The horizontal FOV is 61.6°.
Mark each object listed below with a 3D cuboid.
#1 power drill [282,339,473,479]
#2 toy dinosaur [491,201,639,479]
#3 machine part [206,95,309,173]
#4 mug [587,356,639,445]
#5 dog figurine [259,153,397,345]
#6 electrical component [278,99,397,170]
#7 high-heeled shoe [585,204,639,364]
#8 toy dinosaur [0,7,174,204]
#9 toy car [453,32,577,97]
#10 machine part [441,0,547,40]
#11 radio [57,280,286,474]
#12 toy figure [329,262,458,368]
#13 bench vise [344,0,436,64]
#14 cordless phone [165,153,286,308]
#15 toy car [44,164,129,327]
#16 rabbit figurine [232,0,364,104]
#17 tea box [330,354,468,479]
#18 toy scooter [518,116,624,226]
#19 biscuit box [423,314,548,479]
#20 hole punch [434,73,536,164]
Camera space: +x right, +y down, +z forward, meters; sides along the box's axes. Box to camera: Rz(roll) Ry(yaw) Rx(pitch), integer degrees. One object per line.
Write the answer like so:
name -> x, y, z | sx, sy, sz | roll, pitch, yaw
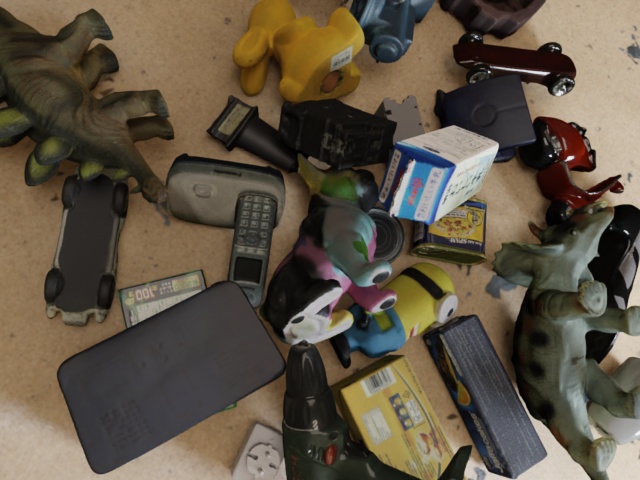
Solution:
power drill -> 0.052, 0.233, 0.575 | 0.207, 0.086, 0.231 | 7, 102, 17
toy dinosaur -> 0.309, 0.150, 0.693 | 0.131, 0.192, 0.404 | 1, 94, -18
machine part -> -0.079, -0.137, 0.733 | 0.139, 0.039, 0.084 | 28, 65, -2
mug -> 0.427, 0.233, 0.732 | 0.107, 0.081, 0.109 | -38, 93, -5
dog figurine -> -0.001, -0.002, 0.656 | 0.192, 0.108, 0.219 | -26, 53, 3
electrical component -> 0.029, -0.141, 0.700 | 0.115, 0.058, 0.134 | 31, 32, 31
high-heeled shoe -> 0.418, 0.068, 0.786 | 0.145, 0.086, 0.248 | 1, 102, -50
toy dinosaur -> -0.332, -0.191, 0.644 | 0.198, 0.105, 0.472 | -35, 68, -22
toy car -> 0.298, -0.267, 0.828 | 0.202, 0.053, 0.089 | 1, 63, -11
machine part -> 0.275, -0.407, 0.855 | 0.179, 0.056, 0.179 | 3, 77, -12
radio -> -0.166, 0.148, 0.615 | 0.230, 0.073, 0.131 | -27, 83, -12
toy figure -> 0.094, 0.093, 0.692 | 0.180, 0.082, 0.089 | -23, 86, -13
bench vise -> 0.058, -0.370, 0.771 | 0.240, 0.129, 0.223 | 17, 74, -13
cordless phone -> -0.125, -0.009, 0.680 | 0.147, 0.089, 0.184 | 7, 95, -10
toy car -> -0.280, 0.003, 0.651 | 0.073, 0.056, 0.201 | 8, 77, -15
rabbit figurine -> -0.044, -0.262, 0.744 | 0.162, 0.121, 0.173 | -35, 72, -7
tea box -> 0.095, 0.238, 0.664 | 0.098, 0.068, 0.169 | -23, 84, -15
toy scooter -> 0.380, -0.103, 0.796 | 0.135, 0.075, 0.184 | -15, 84, -14
biscuit box -> 0.211, 0.201, 0.697 | 0.063, 0.059, 0.202 | -24, 84, -18
hole punch -> 0.239, -0.171, 0.778 | 0.116, 0.092, 0.142 | -10, 83, -10
